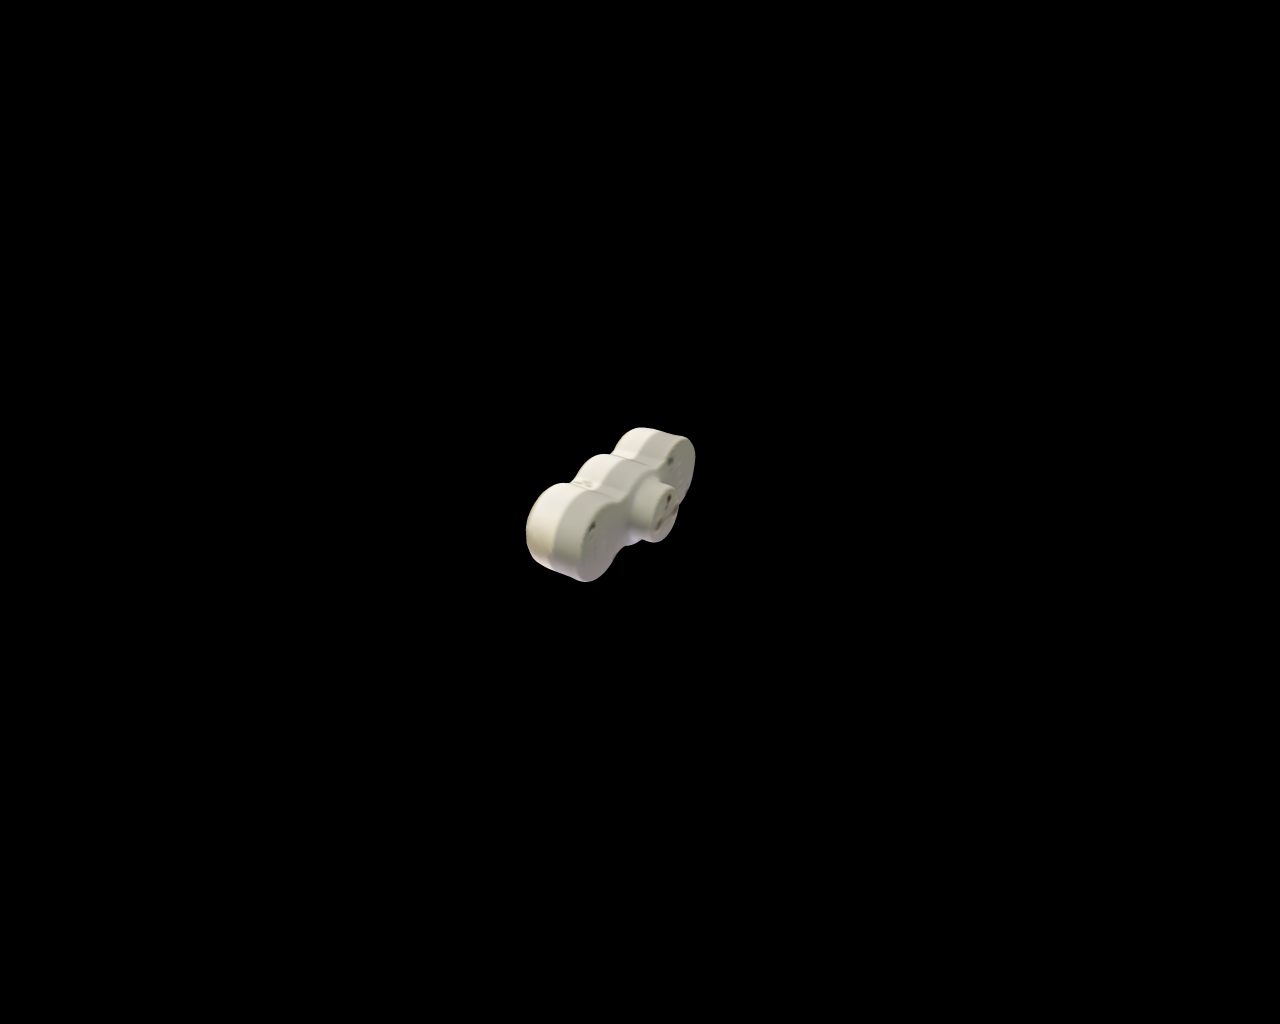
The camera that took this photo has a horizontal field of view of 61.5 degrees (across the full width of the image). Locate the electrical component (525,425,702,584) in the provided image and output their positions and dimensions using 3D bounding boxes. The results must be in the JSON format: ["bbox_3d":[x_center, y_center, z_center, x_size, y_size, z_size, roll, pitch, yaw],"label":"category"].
[{"bbox_3d":[0.001,-0.003,0.650,0.074,0.052,0.138,18,36,27],"label":"electrical component"}]
